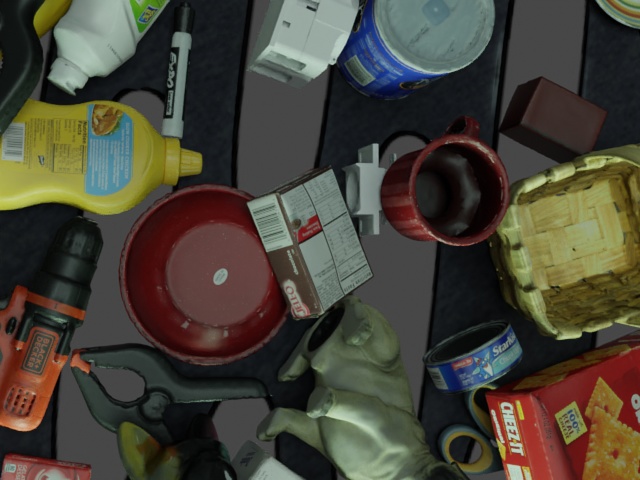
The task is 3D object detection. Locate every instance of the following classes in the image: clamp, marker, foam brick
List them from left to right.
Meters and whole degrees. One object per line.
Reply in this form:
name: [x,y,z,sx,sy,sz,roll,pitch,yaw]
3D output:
clamp: [-0.256,-0.175,0.855,0.164,0.036,0.210,-9,74,7]
clamp: [-0.141,0.150,0.915,0.171,0.039,0.120,22,81,-11]
marker: [-0.124,-0.150,0.940,0.020,0.020,0.121,7,86,-13]
foam brick: [0.218,-0.111,1.005,0.078,0.053,0.051,25,82,-13]

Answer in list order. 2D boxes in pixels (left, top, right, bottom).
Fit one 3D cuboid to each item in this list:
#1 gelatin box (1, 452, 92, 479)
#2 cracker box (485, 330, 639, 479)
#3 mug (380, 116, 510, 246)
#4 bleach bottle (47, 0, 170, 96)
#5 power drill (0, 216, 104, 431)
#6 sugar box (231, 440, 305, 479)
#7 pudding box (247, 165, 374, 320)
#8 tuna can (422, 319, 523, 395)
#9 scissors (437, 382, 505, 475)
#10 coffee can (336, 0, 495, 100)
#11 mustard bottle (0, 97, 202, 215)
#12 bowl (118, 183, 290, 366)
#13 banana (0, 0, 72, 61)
gelatin box: [-0.235,0.227,0.892,0.073,0.030,0.089,11,85,-13]
cracker box: [0.267,0.184,0.968,0.213,0.072,0.164,-15,92,-30]
mug: [0.106,-0.052,0.919,0.093,0.082,0.117,19,82,-18]
bleach bottle: [-0.154,-0.236,0.895,0.068,0.102,0.251,27,81,22]
power drill: [-0.286,0.045,0.873,0.187,0.057,0.184,20,81,-12]
sugar box: [0.003,0.243,0.917,0.176,0.093,0.048,41,78,-9]
pudding box: [-0.006,0.001,0.926,0.089,0.039,0.113,-31,104,-52]
tuna can: [0.138,0.105,0.959,0.086,0.086,0.034,-27,95,-13]
scissors: [0.186,0.222,1.002,0.096,0.016,0.201,-36,100,-7]
coffee can: [0.077,-0.183,0.928,0.102,0.140,0.103,1,88,-14]
mustard bottle: [-0.195,-0.070,0.898,0.191,0.058,0.096,3,74,-14]
bowl: [-0.091,0.030,0.922,0.162,0.055,0.162,0,88,-14]
banana: [-0.234,-0.224,0.910,0.070,0.037,0.198,23,80,12]
